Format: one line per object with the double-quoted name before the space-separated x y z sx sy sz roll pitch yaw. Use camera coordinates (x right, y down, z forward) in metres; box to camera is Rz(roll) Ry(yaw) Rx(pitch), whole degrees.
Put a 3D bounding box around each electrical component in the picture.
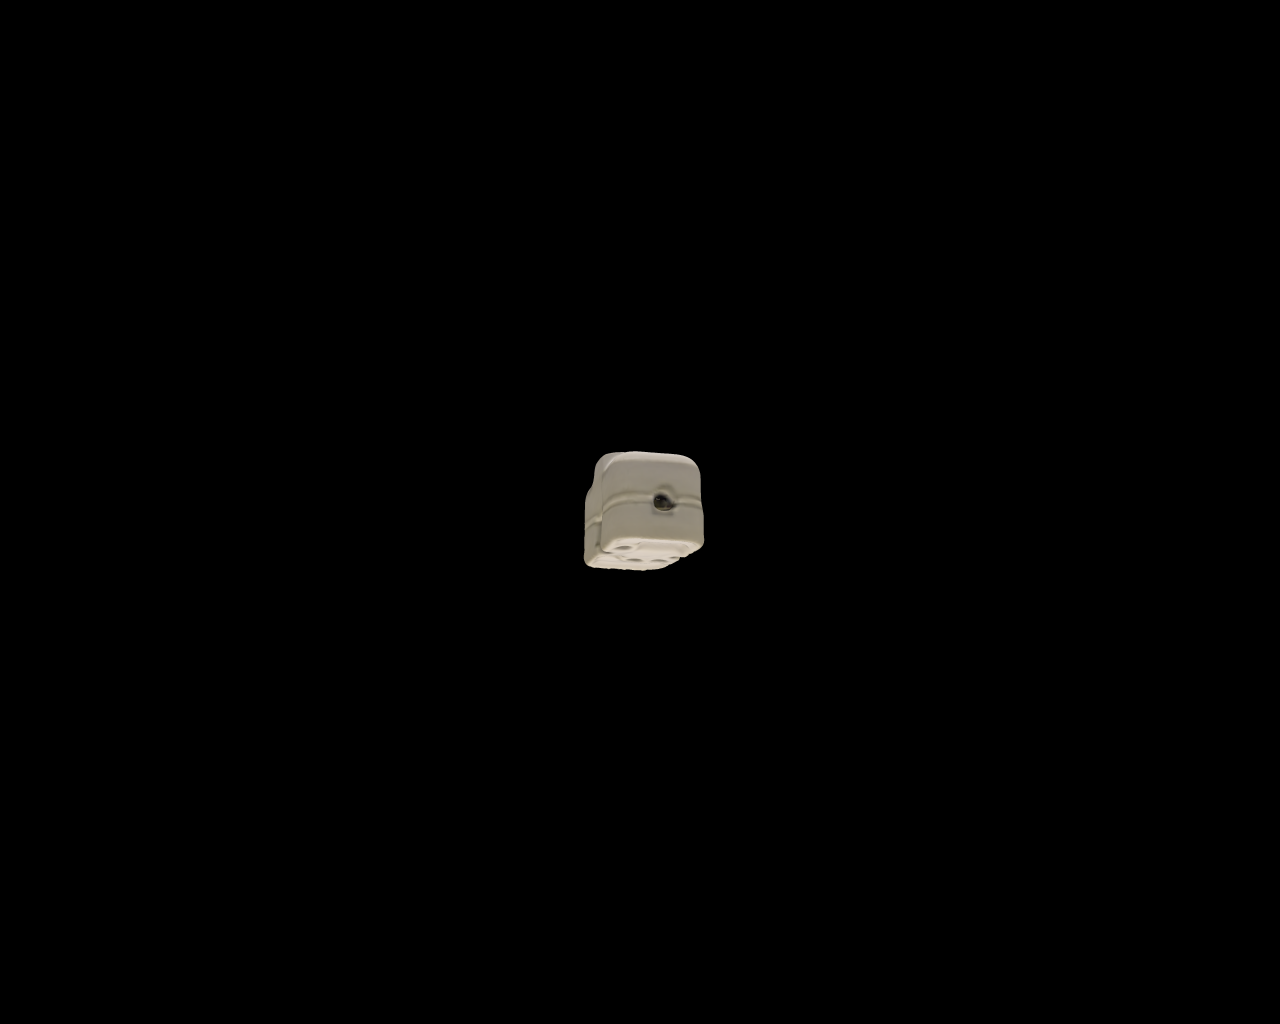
"electrical component" 0.001 -0.003 0.650 0.054 0.059 0.095 4 -14 -15
